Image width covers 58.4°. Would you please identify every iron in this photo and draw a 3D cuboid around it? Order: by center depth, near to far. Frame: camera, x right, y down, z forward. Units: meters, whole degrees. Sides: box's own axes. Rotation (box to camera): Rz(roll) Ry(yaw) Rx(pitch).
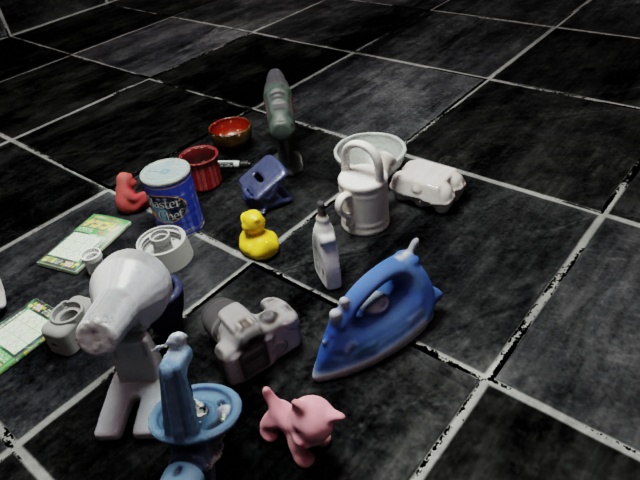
[{"bbox_3d":[0.080,0.105,0.906,0.259,0.142,0.118,-33,45,-30],"label":"iron"}]

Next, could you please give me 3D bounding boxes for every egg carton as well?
[{"bbox_3d":[0.229,-0.117,1.226,0.149,0.069,0.107,21,46,31],"label":"egg carton"}]

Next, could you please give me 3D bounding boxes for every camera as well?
[{"bbox_3d":[-0.123,0.136,0.929,0.143,0.101,0.136,-29,43,-26],"label":"camera"}]

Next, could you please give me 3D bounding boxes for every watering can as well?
[{"bbox_3d":[0.089,-0.116,1.144,0.100,0.194,0.173,7,40,17],"label":"watering can"}]

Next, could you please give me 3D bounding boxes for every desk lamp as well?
[{"bbox_3d":[-0.282,0.148,0.844,0.118,0.214,0.203,-5,38,3],"label":"desk lamp"}]

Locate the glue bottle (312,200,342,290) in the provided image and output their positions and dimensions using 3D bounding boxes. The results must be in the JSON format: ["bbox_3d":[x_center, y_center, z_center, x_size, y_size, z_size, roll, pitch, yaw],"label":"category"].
[{"bbox_3d":[0.009,0.004,1.019,0.037,0.173,0.078,-16,39,-12],"label":"glue bottle"}]

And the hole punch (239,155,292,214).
[{"bbox_3d":[-0.124,-0.125,1.269,0.101,0.091,0.108,-23,41,-20],"label":"hole punch"}]

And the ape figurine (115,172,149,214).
[{"bbox_3d":[-0.432,-0.112,1.297,0.076,0.092,0.077,-29,43,-26],"label":"ape figurine"}]

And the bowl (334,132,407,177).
[{"bbox_3d":[0.116,-0.179,1.317,0.167,0.075,0.167,-4,38,3],"label":"bowl"}]

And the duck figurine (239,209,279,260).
[{"bbox_3d":[-0.126,-0.017,1.137,0.078,0.086,0.104,-25,42,-22],"label":"duck figurine"}]

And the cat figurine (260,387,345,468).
[{"bbox_3d":[-0.028,0.239,0.770,0.127,0.118,0.067,22,46,32],"label":"cat figurine"}]

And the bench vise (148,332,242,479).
[{"bbox_3d":[-0.156,0.235,0.711,0.121,0.220,0.207,-13,38,-7],"label":"bench vise"}]

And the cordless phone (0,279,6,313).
[{"bbox_3d":[-0.658,0.053,1.044,0.094,0.185,0.147,-26,42,-23],"label":"cordless phone"}]

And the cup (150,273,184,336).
[{"bbox_3d":[-0.282,0.114,0.985,0.117,0.095,0.092,18,44,28],"label":"cup"}]

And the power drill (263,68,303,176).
[{"bbox_3d":[-0.090,-0.268,1.352,0.075,0.209,0.229,-9,38,-3],"label":"power drill"}]
